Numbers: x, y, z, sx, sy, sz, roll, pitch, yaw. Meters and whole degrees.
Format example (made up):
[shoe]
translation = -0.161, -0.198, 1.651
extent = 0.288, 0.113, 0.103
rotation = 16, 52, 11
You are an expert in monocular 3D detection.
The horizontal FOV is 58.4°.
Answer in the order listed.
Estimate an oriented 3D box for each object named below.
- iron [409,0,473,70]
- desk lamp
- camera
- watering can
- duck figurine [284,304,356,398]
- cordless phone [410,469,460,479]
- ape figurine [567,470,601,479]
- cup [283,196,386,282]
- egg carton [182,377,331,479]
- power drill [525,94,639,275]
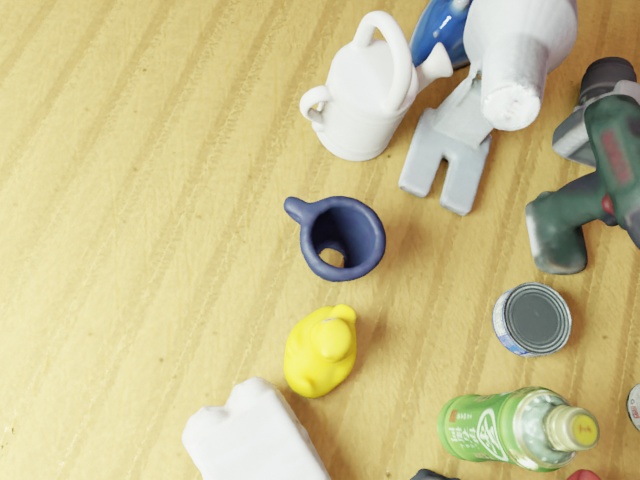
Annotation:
[iron]
translation = 0.214, -0.323, 0.745
extent = 0.118, 0.141, 0.259
rotation = 43, 70, 5
[desk lamp]
translation = 0.193, -0.163, 0.652
extent = 0.118, 0.213, 0.203
rotation = 21, 70, -3
[camera]
translation = 0.397, -0.170, 0.753
extent = 0.143, 0.100, 0.137
rotation = 16, 70, -5
[watering can]
translation = 0.064, -0.179, 0.642
extent = 0.173, 0.194, 0.101
rotation = -41, 83, -19
[duck figurine]
translation = 0.006, 0.112, 0.596
extent = 0.077, 0.086, 0.105
rotation = 30, 70, 0
[cordless phone]
translation = 0.148, 0.277, 0.518
extent = 0.147, 0.185, 0.094
rotation = 26, 70, -2
[ape figurine]
translation = 0.293, 0.280, 0.594
extent = 0.076, 0.092, 0.078
rotation = -7, 74, -12
[cup]
translation = 0.006, 0.002, 0.626
extent = 0.118, 0.095, 0.092
rotation = 33, 70, 1
[egg carton]
translation = -0.058, 0.217, 0.559
extent = 0.107, 0.069, 0.150
rotation = -31, 81, -18
[power drill]
translation = 0.318, -0.031, 0.636
extent = 0.076, 0.208, 0.229
rotation = -1, 73, -11
